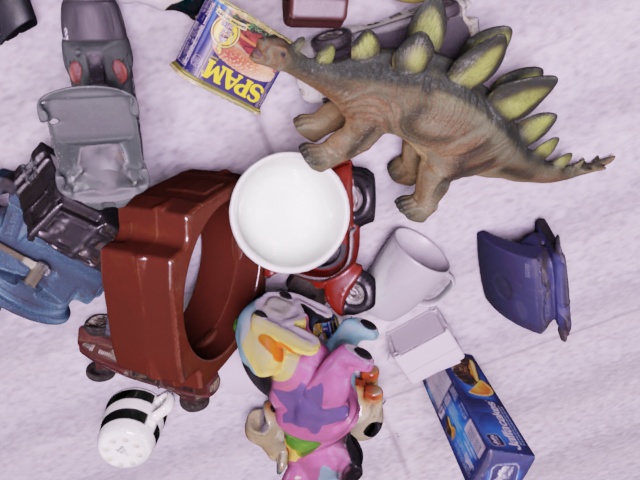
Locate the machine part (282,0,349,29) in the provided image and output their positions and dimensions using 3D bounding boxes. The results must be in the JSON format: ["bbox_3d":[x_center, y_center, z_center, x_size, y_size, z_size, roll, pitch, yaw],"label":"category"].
[{"bbox_3d":[0.000,-0.273,0.473,0.056,0.179,0.179,1,114,-7],"label":"machine part"}]

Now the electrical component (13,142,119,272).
[{"bbox_3d":[-0.250,-0.027,0.577,0.058,0.115,0.134,-42,141,8],"label":"electrical component"}]

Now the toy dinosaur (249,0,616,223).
[{"bbox_3d":[0.138,-0.115,0.551,0.471,0.105,0.198,15,132,-37],"label":"toy dinosaur"}]

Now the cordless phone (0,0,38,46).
[{"bbox_3d":[-0.263,-0.274,0.460,0.088,0.147,0.184,33,111,-24],"label":"cordless phone"}]

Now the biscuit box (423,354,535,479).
[{"bbox_3d":[0.193,0.220,0.683,0.063,0.203,0.059,13,111,-11],"label":"biscuit box"}]

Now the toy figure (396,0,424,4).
[{"bbox_3d":[0.085,-0.302,0.482,0.089,0.082,0.180,2,154,18],"label":"toy figure"}]

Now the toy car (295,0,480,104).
[{"bbox_3d":[0.071,-0.198,0.570,0.202,0.056,0.073,-16,120,-1],"label":"toy car"}]

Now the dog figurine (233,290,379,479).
[{"bbox_3d":[-0.027,0.185,0.598,0.192,0.108,0.219,20,105,-1],"label":"dog figurine"}]

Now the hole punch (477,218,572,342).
[{"bbox_3d":[0.251,0.046,0.663,0.092,0.116,0.142,-8,114,8],"label":"hole punch"}]

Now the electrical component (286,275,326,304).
[{"bbox_3d":[-0.007,0.056,0.695,0.063,0.021,0.094,31,107,-16],"label":"electrical component"}]

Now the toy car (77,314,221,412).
[{"bbox_3d":[-0.225,0.158,0.687,0.202,0.053,0.089,14,116,8],"label":"toy car"}]

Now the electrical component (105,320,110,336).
[{"bbox_3d":[-0.215,0.093,0.644,0.075,0.119,0.047,9,113,-11],"label":"electrical component"}]

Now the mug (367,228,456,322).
[{"bbox_3d":[0.108,0.053,0.677,0.109,0.081,0.107,23,121,-23],"label":"mug"}]

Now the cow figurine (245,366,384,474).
[{"bbox_3d":[-0.008,0.251,0.751,0.195,0.085,0.127,-6,108,-3],"label":"cow figurine"}]

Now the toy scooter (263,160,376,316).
[{"bbox_3d":[-0.001,-0.002,0.633,0.135,0.075,0.183,1,97,10],"label":"toy scooter"}]

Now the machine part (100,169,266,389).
[{"bbox_3d":[-0.135,0.035,0.575,0.087,0.201,0.201,8,115,17],"label":"machine part"}]

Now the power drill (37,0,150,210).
[{"bbox_3d":[-0.208,-0.140,0.494,0.086,0.207,0.231,-11,127,-20],"label":"power drill"}]

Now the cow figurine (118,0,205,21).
[{"bbox_3d":[-0.133,-0.300,0.503,0.098,0.068,0.167,11,116,-15],"label":"cow figurine"}]

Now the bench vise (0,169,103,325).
[{"bbox_3d":[-0.375,0.048,0.602,0.223,0.129,0.240,35,89,-36],"label":"bench vise"}]
